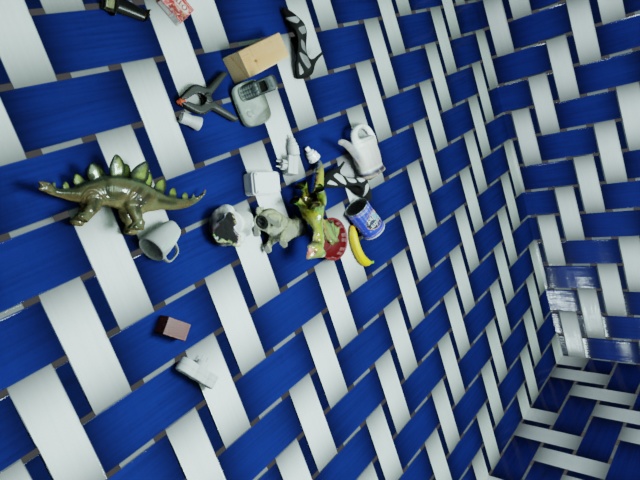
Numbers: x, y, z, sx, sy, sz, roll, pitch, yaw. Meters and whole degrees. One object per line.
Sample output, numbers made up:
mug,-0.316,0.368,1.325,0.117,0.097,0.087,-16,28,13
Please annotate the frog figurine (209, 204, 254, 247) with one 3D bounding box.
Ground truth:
frog figurine,-0.277,-0.051,1.627,0.136,0.122,0.162,59,15,-13

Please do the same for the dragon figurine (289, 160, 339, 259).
dragon figurine,0.006,-0.092,1.833,0.238,0.121,0.420,63,29,-32

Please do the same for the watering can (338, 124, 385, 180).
watering can,0.165,-0.341,2.045,0.353,0.103,0.222,-41,114,-57
